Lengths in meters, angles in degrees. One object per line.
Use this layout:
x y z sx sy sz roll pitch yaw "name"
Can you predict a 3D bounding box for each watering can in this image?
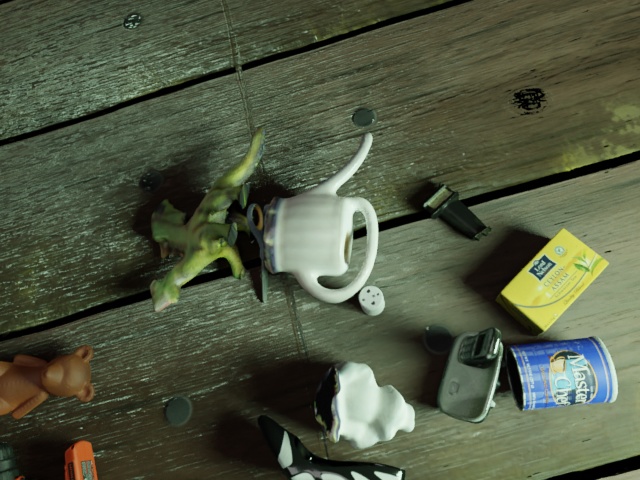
0.003 -0.051 1.007 0.224 0.102 0.353 1 70 11 "watering can"

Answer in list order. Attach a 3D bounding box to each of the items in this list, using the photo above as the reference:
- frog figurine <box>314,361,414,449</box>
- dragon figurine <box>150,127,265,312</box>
0.077 0.279 0.877 0.159 0.120 0.140 10 56 -25 "frog figurine"
-0.250 -0.049 1.059 0.243 0.120 0.418 2 67 19 "dragon figurine"
